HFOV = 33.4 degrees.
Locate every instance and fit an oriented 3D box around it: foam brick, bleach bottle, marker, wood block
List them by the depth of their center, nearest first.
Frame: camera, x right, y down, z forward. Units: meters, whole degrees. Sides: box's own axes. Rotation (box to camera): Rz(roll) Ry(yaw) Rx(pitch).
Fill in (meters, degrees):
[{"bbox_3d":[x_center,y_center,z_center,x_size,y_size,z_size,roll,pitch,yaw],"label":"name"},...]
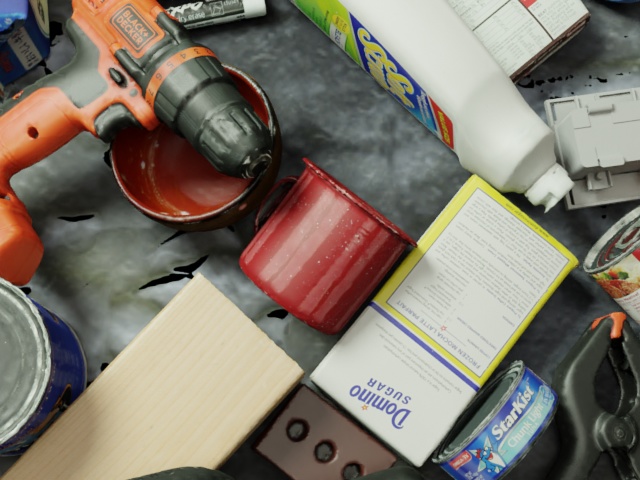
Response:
[{"bbox_3d":[-0.112,0.129,0.660,0.091,0.090,0.206,42,80,4],"label":"wood block"},{"bbox_3d":[0.002,0.136,0.686,0.078,0.051,0.053,37,78,3],"label":"foam brick"},{"bbox_3d":[0.074,-0.119,0.712,0.068,0.102,0.251,-43,84,-10],"label":"bleach bottle"},{"bbox_3d":[-0.098,-0.156,0.750,0.121,0.020,0.020,-13,81,-6],"label":"marker"}]

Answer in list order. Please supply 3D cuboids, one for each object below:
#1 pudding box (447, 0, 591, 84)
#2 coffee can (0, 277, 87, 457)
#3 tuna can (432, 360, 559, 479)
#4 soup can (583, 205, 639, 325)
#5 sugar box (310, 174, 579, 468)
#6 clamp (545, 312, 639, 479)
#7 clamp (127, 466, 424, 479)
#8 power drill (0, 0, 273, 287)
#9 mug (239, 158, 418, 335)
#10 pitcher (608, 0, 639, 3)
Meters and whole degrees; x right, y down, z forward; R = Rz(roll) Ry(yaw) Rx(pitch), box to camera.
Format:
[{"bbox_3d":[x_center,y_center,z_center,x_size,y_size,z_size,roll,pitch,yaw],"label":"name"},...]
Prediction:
[{"bbox_3d":[0.122,-0.169,0.758,0.090,0.039,0.113,-39,82,-9],"label":"pudding box"},{"bbox_3d":[-0.200,0.078,0.637,0.102,0.140,0.103,1,79,-4],"label":"coffee can"},{"bbox_3d":[0.112,0.119,0.679,0.034,0.086,0.086,42,79,2],"label":"tuna can"},{"bbox_3d":[0.234,0.032,0.705,0.102,0.068,0.068,45,80,-5],"label":"soup can"},{"bbox_3d":[0.082,0.053,0.711,0.093,0.048,0.176,40,83,4],"label":"sugar box"},{"bbox_3d":[0.180,0.134,0.702,0.120,0.039,0.171,2,74,-21],"label":"clamp"},{"bbox_3d":[-0.052,0.192,0.614,0.209,0.036,0.164,15,101,-26],"label":"clamp"},{"bbox_3d":[-0.141,-0.059,0.659,0.187,0.057,0.184,-41,64,-2],"label":"power drill"},{"bbox_3d":[-0.005,0.001,0.695,0.081,0.093,0.117,-52,49,5],"label":"mug"},{"bbox_3d":[0.260,-0.284,0.744,0.144,0.149,0.243,41,81,-34],"label":"pitcher"}]
